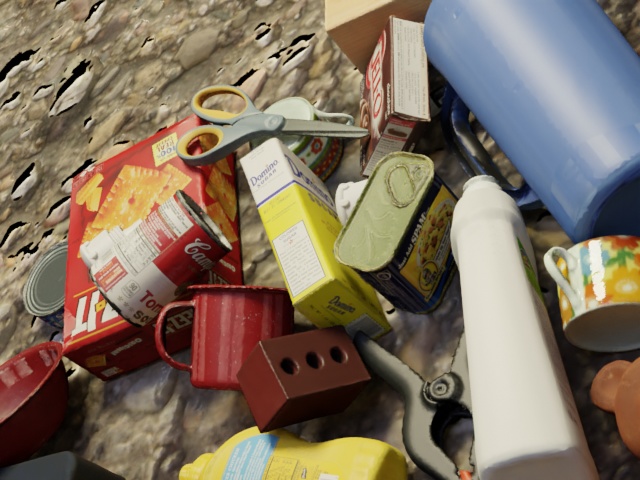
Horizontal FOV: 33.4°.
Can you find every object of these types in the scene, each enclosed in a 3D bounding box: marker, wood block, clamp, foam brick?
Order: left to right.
[{"bbox_3d":[-0.013,0.103,0.798,0.053,0.078,0.051,62,141,26],"label":"foam brick"},{"bbox_3d":[0.082,0.113,0.774,0.120,0.039,0.171,-22,46,24],"label":"clamp"},{"bbox_3d":[0.115,-0.229,0.946,0.206,0.090,0.090,-20,50,26],"label":"wood block"},{"bbox_3d":[0.137,-0.146,0.925,0.121,0.020,0.020,-36,46,12],"label":"marker"}]

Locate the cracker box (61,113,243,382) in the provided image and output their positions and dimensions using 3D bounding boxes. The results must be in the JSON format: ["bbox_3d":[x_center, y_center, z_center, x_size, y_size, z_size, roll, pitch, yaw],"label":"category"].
[{"bbox_3d":[-0.160,0.004,1.008,0.164,0.072,0.213,-24,50,22],"label":"cracker box"}]

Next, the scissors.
[{"bbox_3d":[-0.055,-0.089,0.949,0.202,0.016,0.096,27,74,40],"label":"scissors"}]

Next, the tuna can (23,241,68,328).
[{"bbox_3d":[-0.258,0.045,1.082,0.086,0.033,0.086,-20,51,26],"label":"tuna can"}]

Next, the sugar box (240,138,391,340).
[{"bbox_3d":[-0.006,0.001,0.879,0.048,0.093,0.176,-33,47,14],"label":"sugar box"}]

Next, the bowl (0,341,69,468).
[{"bbox_3d":[-0.287,0.166,0.982,0.162,0.055,0.162,-31,19,11],"label":"bowl"}]

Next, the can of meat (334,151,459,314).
[{"bbox_3d":[0.069,-0.003,0.831,0.058,0.083,0.102,14,71,42],"label":"can of meat"}]

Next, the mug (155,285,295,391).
[{"bbox_3d":[-0.074,0.079,0.859,0.093,0.117,0.081,162,111,-73],"label":"mug"}]

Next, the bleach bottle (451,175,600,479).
[{"bbox_3d":[0.129,0.059,0.723,0.068,0.102,0.251,-16,46,14],"label":"bleach bottle"}]

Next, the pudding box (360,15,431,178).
[{"bbox_3d":[0.063,-0.120,0.915,0.090,0.039,0.113,114,159,-54],"label":"pudding box"}]

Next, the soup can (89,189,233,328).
[{"bbox_3d":[-0.133,0.016,0.888,0.102,0.068,0.069,-41,45,2],"label":"soup can"}]

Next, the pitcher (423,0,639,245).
[{"bbox_3d":[0.177,-0.095,0.795,0.145,0.149,0.243,-25,50,1],"label":"pitcher"}]

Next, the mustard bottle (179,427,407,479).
[{"bbox_3d":[-0.031,0.189,0.795,0.192,0.058,0.096,0,68,37],"label":"mustard bottle"}]
